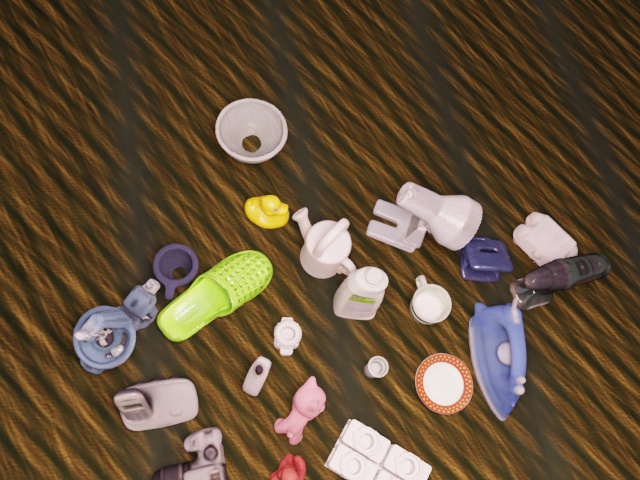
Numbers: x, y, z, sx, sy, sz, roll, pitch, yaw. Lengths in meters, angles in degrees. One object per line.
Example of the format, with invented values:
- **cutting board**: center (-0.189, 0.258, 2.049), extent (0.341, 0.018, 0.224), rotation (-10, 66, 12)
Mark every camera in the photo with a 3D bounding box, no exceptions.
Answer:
- **camera**: center (-0.246, 0.439, 1.085), extent (0.137, 0.100, 0.143), rotation (-9, 72, -12)

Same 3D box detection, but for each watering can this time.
- **watering can**: center (0.010, 0.006, 1.228), extent (0.173, 0.194, 0.101), rotation (24, 69, 0)

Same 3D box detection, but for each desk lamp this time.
- **desk lamp**: center (0.228, -0.047, 1.272), extent (0.203, 0.213, 0.118), rotation (20, 69, -2)

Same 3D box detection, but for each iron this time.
- **iron**: center (0.406, 0.253, 1.233), extent (0.119, 0.141, 0.258), rotation (1, 71, -8)

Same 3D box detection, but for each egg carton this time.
- **egg carton**: center (0.541, 0.010, 1.379), extent (0.150, 0.069, 0.107), rotation (45, 70, 8)

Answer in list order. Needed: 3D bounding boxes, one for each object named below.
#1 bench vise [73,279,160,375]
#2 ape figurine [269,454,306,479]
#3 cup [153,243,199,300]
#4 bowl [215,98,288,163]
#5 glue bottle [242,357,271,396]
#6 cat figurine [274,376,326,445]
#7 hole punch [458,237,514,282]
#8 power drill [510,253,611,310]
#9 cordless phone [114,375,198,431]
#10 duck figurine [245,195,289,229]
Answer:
- **bench vise**: center (-0.401, 0.150, 1.098), extent (0.121, 0.219, 0.207), rotation (20, 69, -1)
- **ape figurine**: center (-0.059, 0.459, 1.113), extent (0.078, 0.092, 0.076), rotation (-14, 73, -13)
- **cup**: center (-0.302, 0.077, 1.207), extent (0.092, 0.095, 0.118), rotation (9, 70, -6)
- **bowl**: center (-0.162, -0.245, 1.353), extent (0.167, 0.074, 0.167), rotation (3, 70, -8)
- **glue bottle**: center (-0.122, 0.263, 1.128), extent (0.037, 0.173, 0.078), rotation (25, 69, 1)
- **cat figurine**: center (-0.033, 0.342, 1.144), extent (0.067, 0.117, 0.128), rotation (33, 69, 4)
- **hole punch**: center (0.382, 0.039, 1.332), extent (0.109, 0.091, 0.101), rotation (3, 70, -8)
- **power drill**: center (0.512, 0.092, 1.271), extent (0.230, 0.208, 0.075), rotation (-15, 73, -14)
- **cordless phone**: center (-0.308, 0.302, 1.078), extent (0.148, 0.185, 0.094), rotation (-11, 73, -12)
- **duck figurine**: center (-0.118, -0.074, 1.294), extent (0.104, 0.086, 0.077), rotation (16, 69, -3)
